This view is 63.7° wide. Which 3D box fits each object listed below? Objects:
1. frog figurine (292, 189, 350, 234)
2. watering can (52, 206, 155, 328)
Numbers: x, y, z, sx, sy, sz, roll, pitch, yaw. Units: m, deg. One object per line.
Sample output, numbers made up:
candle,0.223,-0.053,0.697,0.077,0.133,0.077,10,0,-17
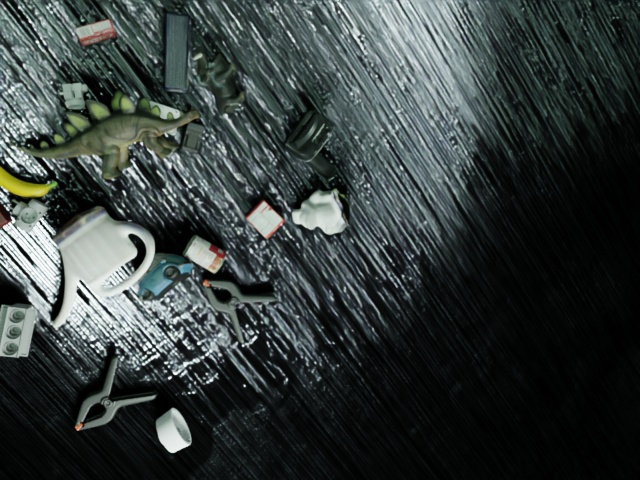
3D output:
frog figurine,0.005,-0.076,1.520,0.158,0.125,0.135,-19,111,21
watering can,-0.597,0.058,1.321,0.347,0.104,0.223,-35,98,0
